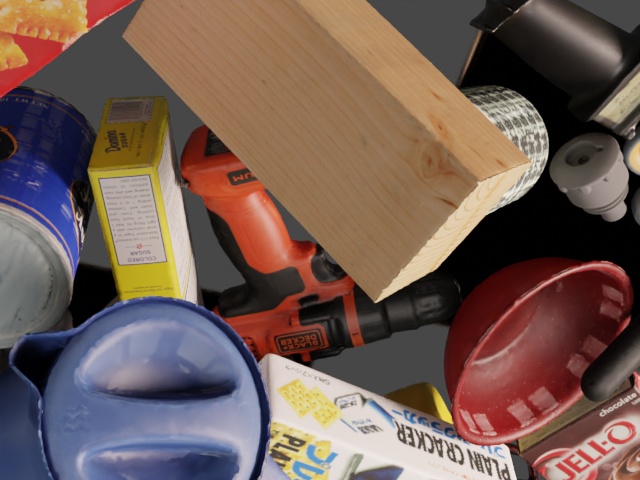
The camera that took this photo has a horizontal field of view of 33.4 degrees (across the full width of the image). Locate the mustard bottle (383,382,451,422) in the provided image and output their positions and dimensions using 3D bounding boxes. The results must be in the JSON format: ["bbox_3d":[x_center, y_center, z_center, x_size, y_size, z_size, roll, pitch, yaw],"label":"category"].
[{"bbox_3d":[0.015,0.181,0.850,0.192,0.058,0.096,-21,128,12],"label":"mustard bottle"}]

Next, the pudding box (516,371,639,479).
[{"bbox_3d":[0.227,0.158,0.854,0.114,0.039,0.090,-39,117,21],"label":"pudding box"}]

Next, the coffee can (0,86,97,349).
[{"bbox_3d":[-0.193,-0.017,0.654,0.103,0.140,0.103,-1,125,-2],"label":"coffee can"}]

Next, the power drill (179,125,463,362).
[{"bbox_3d":[-0.005,0.001,0.724,0.184,0.057,0.187,-12,124,6],"label":"power drill"}]

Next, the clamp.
[{"bbox_3d":[0.264,0.045,0.765,0.120,0.039,0.172,-1,128,-47],"label":"clamp"}]

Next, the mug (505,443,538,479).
[{"bbox_3d":[0.148,0.225,0.877,0.081,0.093,0.117,8,88,-13],"label":"mug"}]

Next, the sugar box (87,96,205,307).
[{"bbox_3d":[-0.110,0.003,0.701,0.048,0.093,0.176,-3,125,0],"label":"sugar box"}]

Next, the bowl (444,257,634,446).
[{"bbox_3d":[0.143,0.068,0.756,0.161,0.055,0.162,-21,134,-24],"label":"bowl"}]

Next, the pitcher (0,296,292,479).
[{"bbox_3d":[-0.135,0.125,0.655,0.144,0.149,0.243,-17,177,-34],"label":"pitcher"}]

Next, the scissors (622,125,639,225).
[{"bbox_3d":[0.287,-0.079,0.704,0.202,0.016,0.096,-37,123,21],"label":"scissors"}]

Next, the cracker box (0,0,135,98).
[{"bbox_3d":[-0.144,-0.151,0.549,0.214,0.164,0.072,-30,123,18],"label":"cracker box"}]

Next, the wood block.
[{"bbox_3d":[0.003,-0.078,0.586,0.206,0.090,0.091,46,118,13],"label":"wood block"}]

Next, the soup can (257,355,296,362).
[{"bbox_3d":[-0.063,0.131,0.807,0.102,0.068,0.068,-22,123,13],"label":"soup can"}]
